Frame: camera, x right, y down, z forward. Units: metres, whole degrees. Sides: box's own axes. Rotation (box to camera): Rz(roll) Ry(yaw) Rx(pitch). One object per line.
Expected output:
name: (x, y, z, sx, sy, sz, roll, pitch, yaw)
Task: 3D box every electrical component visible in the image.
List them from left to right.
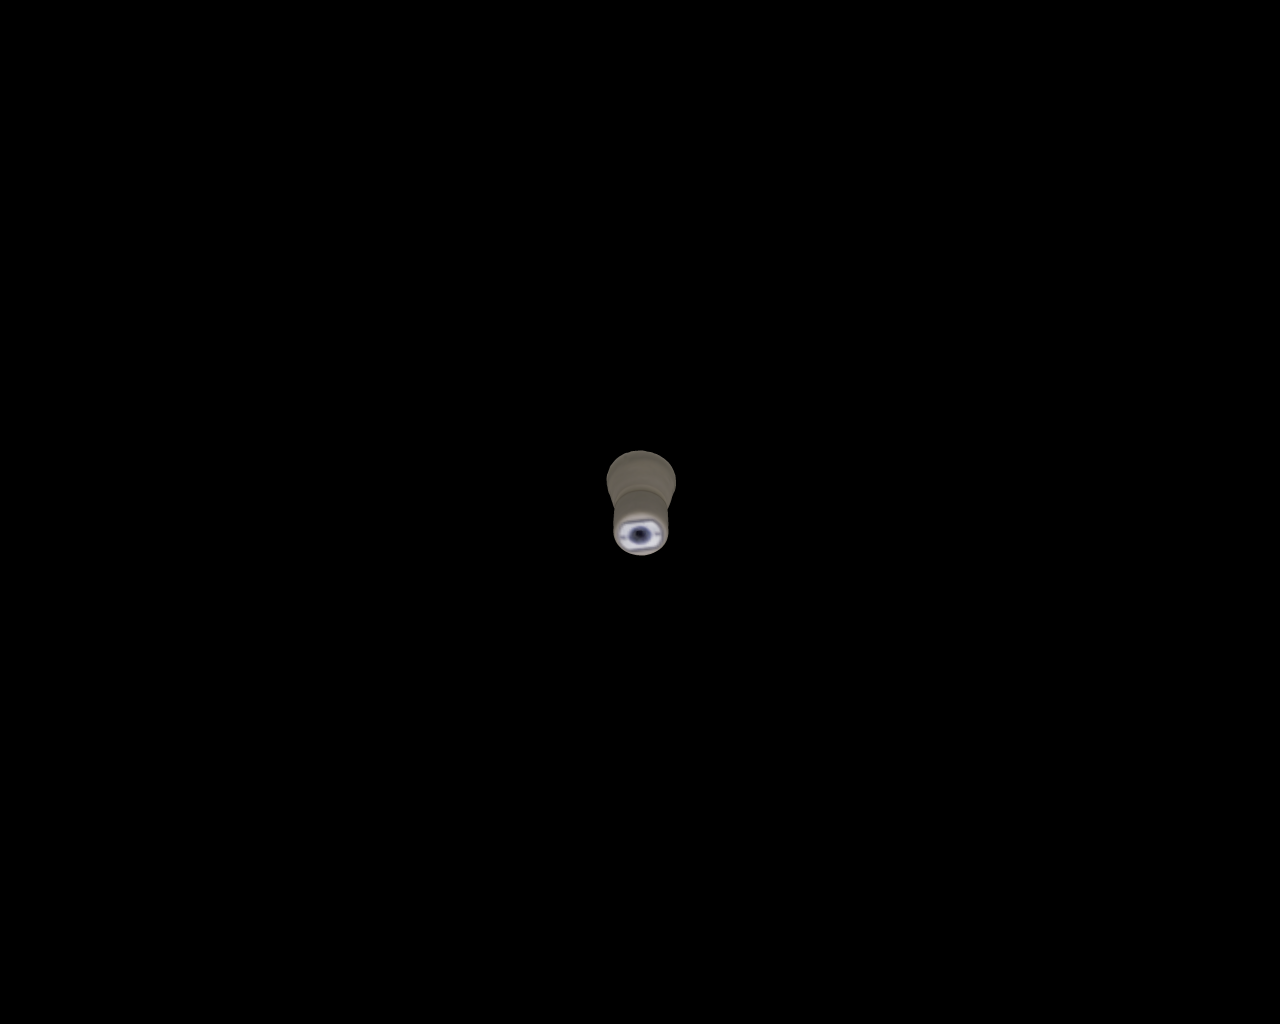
electrical component: (0.001, -0.003, 0.650, 0.044, 0.044, 0.065, 0, 34, 0)
